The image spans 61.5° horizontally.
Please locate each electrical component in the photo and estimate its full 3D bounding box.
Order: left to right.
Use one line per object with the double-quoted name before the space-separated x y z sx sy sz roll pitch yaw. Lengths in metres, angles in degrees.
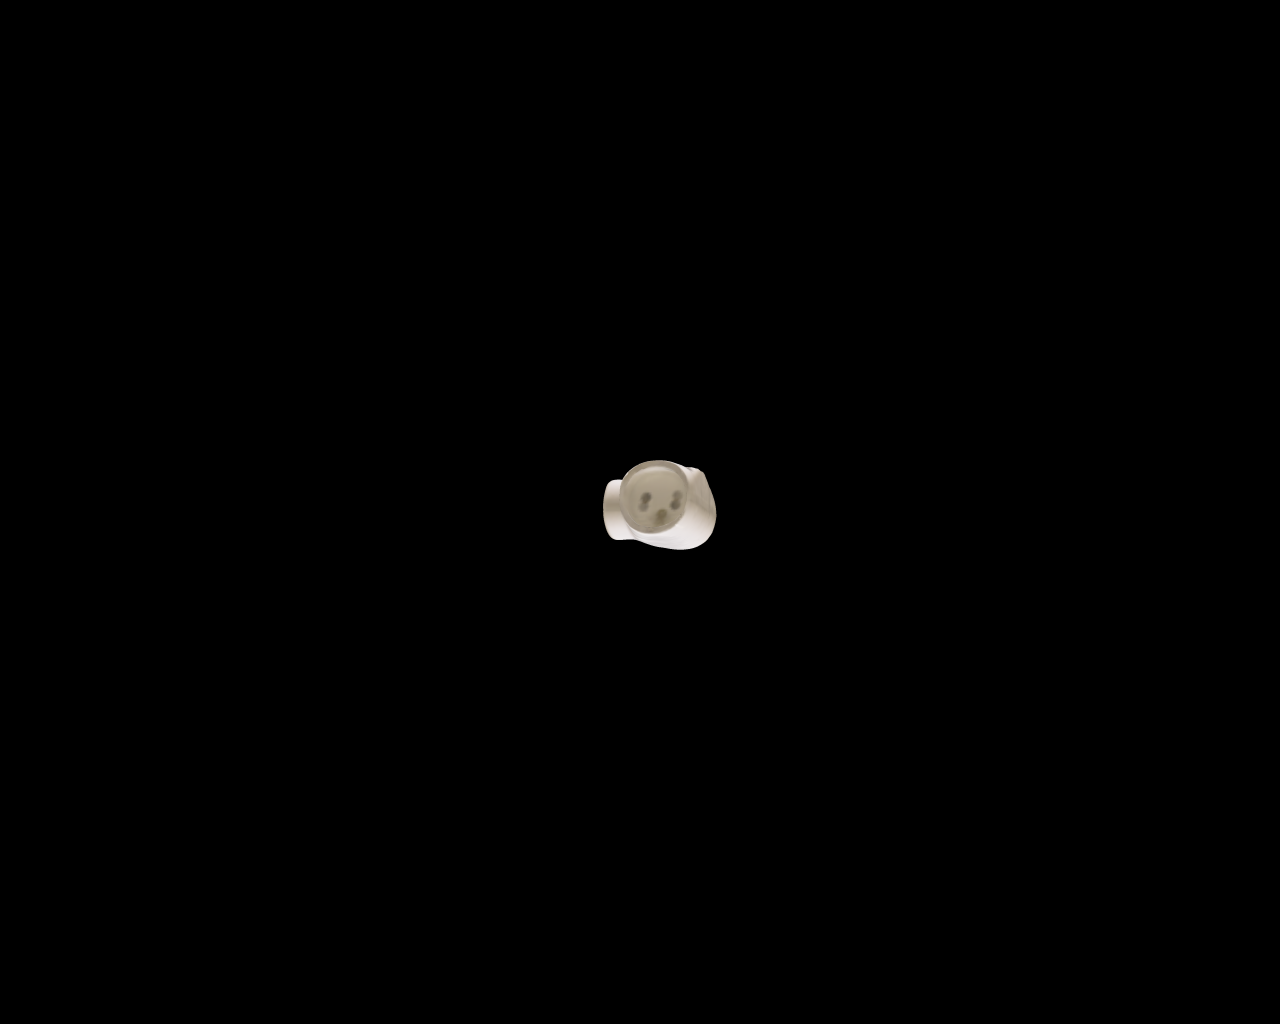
"electrical component" 0.001 -0.003 0.650 0.079 0.044 0.077 -3 -10 15
